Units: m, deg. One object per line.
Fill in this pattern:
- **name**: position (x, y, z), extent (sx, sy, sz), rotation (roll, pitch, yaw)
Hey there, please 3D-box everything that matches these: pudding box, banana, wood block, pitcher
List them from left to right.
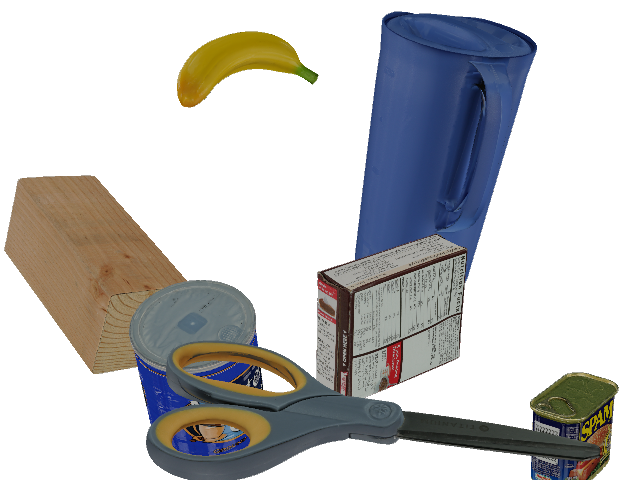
- **wood block**: position (-0.221, 0.027, 1.044), extent (0.090, 0.091, 0.206), rotation (-5, 36, -41)
- **banana**: position (-0.080, -0.172, 1.041), extent (0.070, 0.037, 0.197), rotation (43, 37, 21)
- **pudding box**: position (0.050, 0.053, 0.743), extent (0.113, 0.090, 0.039), rotation (-18, 29, -37)
- **pitcher**: position (0.104, -0.070, 0.943), extent (0.145, 0.243, 0.149), rotation (20, 28, 22)

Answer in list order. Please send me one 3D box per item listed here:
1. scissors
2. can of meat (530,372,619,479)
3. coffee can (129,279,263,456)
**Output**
- **scissors**: position (0.012, 0.088, 0.467), extent (0.202, 0.016, 0.096), rotation (15, 34, 22)
- **can of meat**: position (0.247, 0.188, 1.044), extent (0.058, 0.084, 0.101), rotation (14, 23, 37)
- **coffee can**: position (-0.100, 0.119, 0.902), extent (0.103, 0.140, 0.103), rotation (-2, 40, 2)
